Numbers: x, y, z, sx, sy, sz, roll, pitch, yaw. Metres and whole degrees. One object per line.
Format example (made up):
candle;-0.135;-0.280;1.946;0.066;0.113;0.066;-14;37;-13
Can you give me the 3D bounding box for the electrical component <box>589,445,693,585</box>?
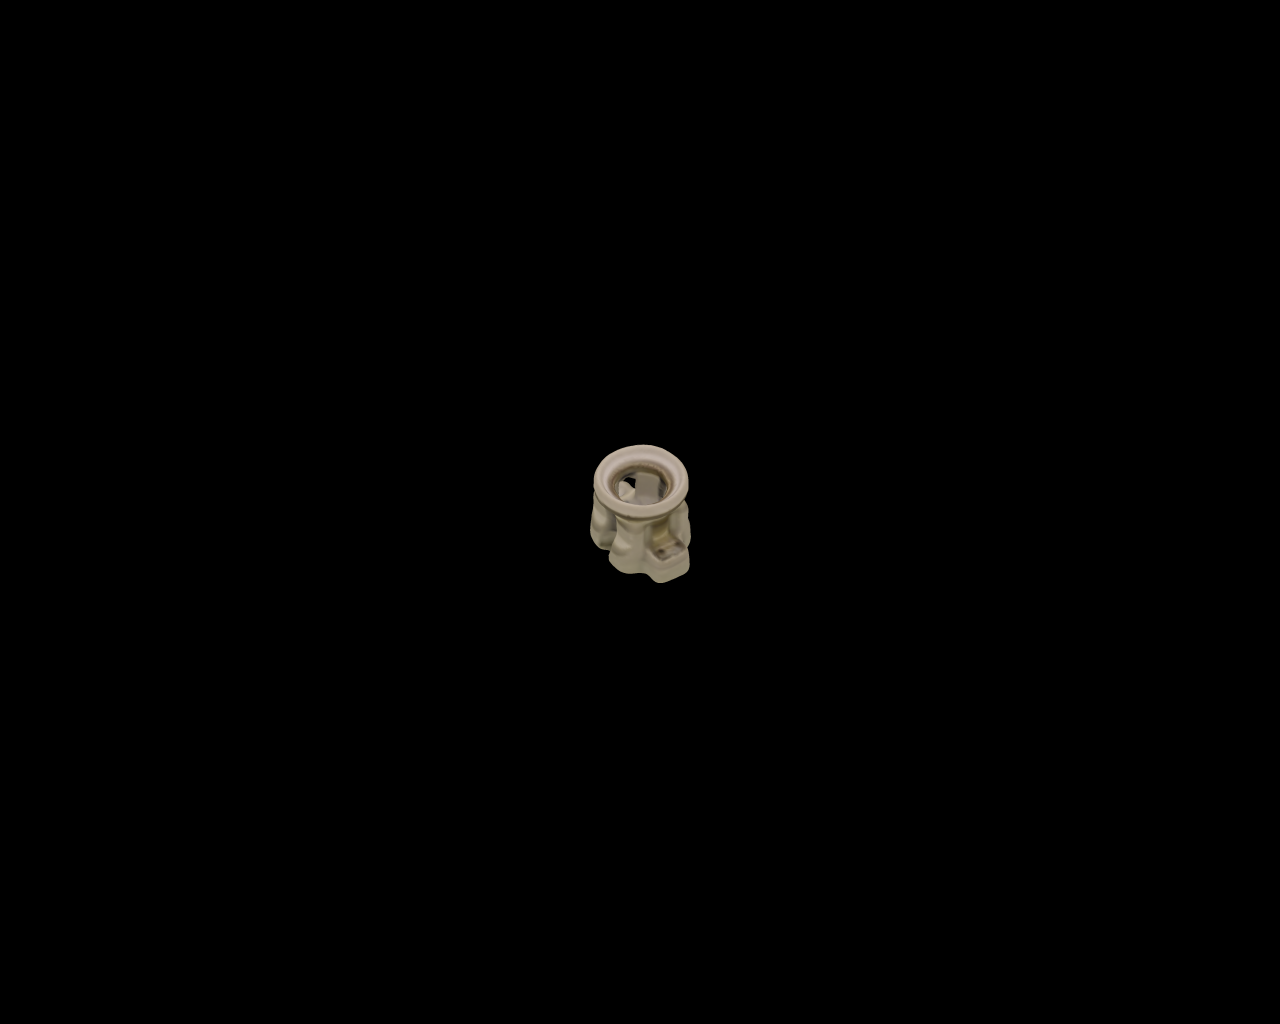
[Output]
electrical component;0.001;-0.003;0.650;0.058;0.056;0.078;-24;50;-22
